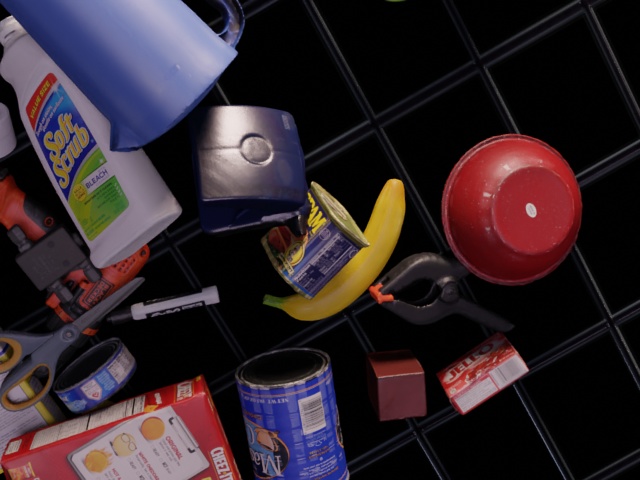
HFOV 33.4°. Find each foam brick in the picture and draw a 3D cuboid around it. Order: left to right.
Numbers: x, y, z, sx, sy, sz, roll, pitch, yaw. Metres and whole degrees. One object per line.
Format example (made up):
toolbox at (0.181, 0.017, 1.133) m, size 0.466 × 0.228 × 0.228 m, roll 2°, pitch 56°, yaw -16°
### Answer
foam brick at (0.082, 0.156, 1.152) m, size 0.053 × 0.078 × 0.051 m, roll -5°, pitch 104°, yaw -5°

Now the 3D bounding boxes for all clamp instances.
clamp at (0.140, 0.059, 1.147) m, size 0.171 × 0.039 × 0.120 m, roll -14°, pitch 102°, yaw -11°

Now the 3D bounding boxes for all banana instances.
banana at (0.031, 0.024, 1.133) m, size 0.198 × 0.037 × 0.069 m, roll -43°, pitch 107°, yaw 6°

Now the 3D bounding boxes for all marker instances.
marker at (-0.167, 0.070, 1.134) m, size 0.121 × 0.020 × 0.020 m, roll -12°, pitch 106°, yaw -2°

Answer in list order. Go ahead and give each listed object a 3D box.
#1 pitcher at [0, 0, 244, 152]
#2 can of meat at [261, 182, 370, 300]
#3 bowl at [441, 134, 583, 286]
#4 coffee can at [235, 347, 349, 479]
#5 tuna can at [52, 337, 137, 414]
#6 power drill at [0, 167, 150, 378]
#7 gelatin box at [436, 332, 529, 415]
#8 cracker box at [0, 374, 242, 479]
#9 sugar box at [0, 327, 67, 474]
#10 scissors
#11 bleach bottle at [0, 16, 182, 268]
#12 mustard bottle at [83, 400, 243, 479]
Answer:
pitcher at (-0.194, -0.214, 0.968) m, size 0.145 × 0.149 × 0.242 m, roll -38°, pitch 104°, yaw 28°
can of meat at (-0.007, 0.001, 1.090) m, size 0.084 × 0.102 × 0.057 m, roll -46°, pitch 122°, yaw 9°
bowl at (0.210, -0.031, 1.107) m, size 0.162 × 0.055 × 0.162 m, roll 0°, pitch 92°, yaw -13°
coffee can at (-0.029, 0.199, 1.139) m, size 0.102 × 0.103 × 0.140 m, roll -10°, pitch 106°, yaw -3°
tuna can at (-0.234, 0.141, 1.112) m, size 0.086 × 0.086 × 0.033 m, roll -33°, pitch 107°, yaw 3°
power drill at (-0.296, 0.030, 1.092) m, size 0.187 × 0.057 × 0.184 m, roll 37°, pitch 95°, yaw -17°
gelatin box at (0.175, 0.144, 1.161) m, size 0.089 × 0.073 × 0.030 m, roll -34°, pitch 105°, yaw 4°
cracker box at (-0.193, 0.250, 1.091) m, size 0.213 × 0.072 × 0.164 m, roll -19°, pitch 105°, yaw -3°
sugar box at (-0.353, 0.154, 1.125) m, size 0.093 × 0.048 × 0.176 m, roll -31°, pitch 102°, yaw 3°
scissors at (-0.273, 0.088, 1.074) m, size 0.096 × 0.016 × 0.202 m, roll 36°, pitch 103°, yaw -15°
bleach bottle at (-0.241, -0.103, 1.036) m, size 0.103 × 0.068 × 0.251 m, roll -36°, pitch 86°, yaw 27°
mustard bottle at (-0.175, 0.243, 1.159) m, size 0.191 × 0.058 × 0.096 m, roll 19°, pitch 100°, yaw -10°
